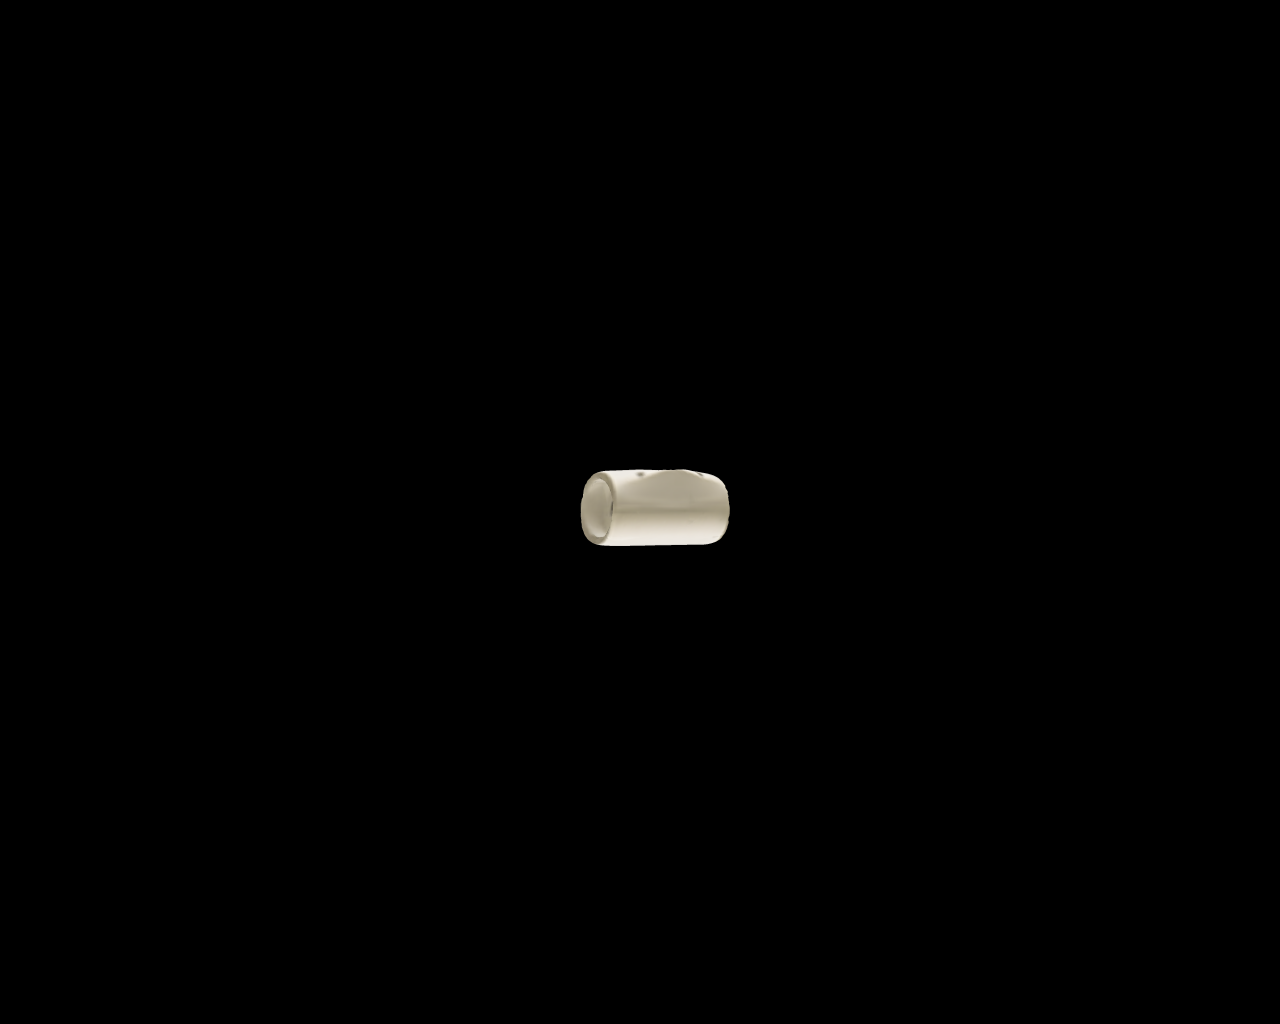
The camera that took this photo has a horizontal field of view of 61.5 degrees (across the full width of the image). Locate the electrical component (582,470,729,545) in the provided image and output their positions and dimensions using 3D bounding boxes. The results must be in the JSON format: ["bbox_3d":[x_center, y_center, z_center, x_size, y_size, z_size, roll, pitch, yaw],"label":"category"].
[{"bbox_3d":[0.001,-0.003,0.650,0.077,0.043,0.079,0,0,-28],"label":"electrical component"}]
